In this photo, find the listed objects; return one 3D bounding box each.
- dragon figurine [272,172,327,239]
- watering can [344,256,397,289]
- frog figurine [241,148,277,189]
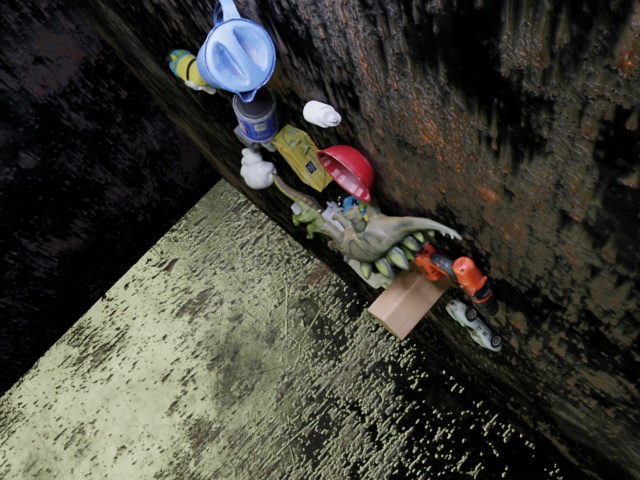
[{"bbox_3d":[0.006,-0.093,1.838,0.243,0.124,0.403,12,154,43],"label":"dragon figurine"},{"bbox_3d":[0.184,0.089,1.733,0.225,0.104,0.344,43,174,9],"label":"watering can"},{"bbox_3d":[-0.240,-0.274,1.966,0.137,0.125,0.156,4,145,20],"label":"frog figurine"}]
